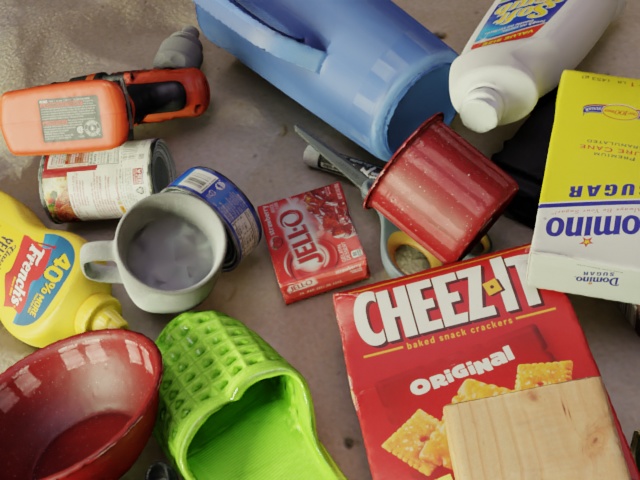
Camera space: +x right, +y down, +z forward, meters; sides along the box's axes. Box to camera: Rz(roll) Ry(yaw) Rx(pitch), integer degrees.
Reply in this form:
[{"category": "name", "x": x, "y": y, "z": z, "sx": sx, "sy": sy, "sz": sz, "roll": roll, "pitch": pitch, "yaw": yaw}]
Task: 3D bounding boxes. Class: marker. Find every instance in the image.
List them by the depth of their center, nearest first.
[{"category": "marker", "x": 0.041, "y": -0.056, "z": 0.905, "sx": 0.121, "sy": 0.020, "sz": 0.020, "roll": 20, "pitch": 60, "yaw": 26}]

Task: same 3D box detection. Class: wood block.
[{"category": "wood block", "x": 0.130, "y": 0.190, "z": 0.569, "sx": 0.090, "sy": 0.091, "sz": 0.206, "roll": -12, "pitch": 60, "yaw": 4}]

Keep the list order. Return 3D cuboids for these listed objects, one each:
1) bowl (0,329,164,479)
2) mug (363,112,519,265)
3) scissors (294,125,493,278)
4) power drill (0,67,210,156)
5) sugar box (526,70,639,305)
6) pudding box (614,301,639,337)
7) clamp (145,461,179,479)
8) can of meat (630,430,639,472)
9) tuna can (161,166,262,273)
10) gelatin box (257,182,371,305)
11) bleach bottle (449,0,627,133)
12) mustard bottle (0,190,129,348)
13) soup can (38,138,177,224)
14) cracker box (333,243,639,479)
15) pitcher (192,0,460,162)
[{"category": "bowl", "x": -0.176, "y": 0.135, "z": 0.759, "sx": 0.162, "sy": 0.055, "sz": 0.162, "roll": -16, "pitch": 32, "yaw": 10}, {"category": "mug", "x": 0.096, "y": -0.035, "z": 0.807, "sx": 0.081, "sy": 0.117, "sz": 0.093, "roll": 40, "pitch": 103, "yaw": 10}, {"category": "scissors", "x": 0.040, "y": -0.024, "z": 0.854, "sx": 0.202, "sy": 0.016, "sz": 0.096, "roll": 28, "pitch": 53, "yaw": 17}, {"category": "power drill", "x": -0.204, "y": -0.116, "z": 0.928, "sx": 0.184, "sy": 0.057, "sz": 0.187, "roll": -6, "pitch": 14, "yaw": 11}, {"category": "sugar box", "x": 0.205, "y": -0.041, "z": 0.758, "sx": 0.093, "sy": 0.048, "sz": 0.176, "roll": 9, "pitch": 53, "yaw": 12}, {"category": "pudding box", "x": 0.270, "y": 0.044, "z": 0.760, "sx": 0.090, "sy": 0.039, "sz": 0.113, "roll": -24, "pitch": 54, "yaw": -5}, {"category": "clamp", "x": -0.091, "y": 0.223, "z": 0.682, "sx": 0.171, "sy": 0.039, "sz": 0.120, "roll": 52, "pitch": 37, "yaw": 0}, {"category": "can of meat", "x": 0.249, "y": 0.164, "z": 0.664, "sx": 0.084, "sy": 0.057, "sz": 0.102, "roll": -9, "pitch": 53, "yaw": 3}, {"category": "tuna can", "x": -0.089, "y": -0.017, "z": 0.864, "sx": 0.086, "sy": 0.086, "sz": 0.033, "roll": 26, "pitch": 54, "yaw": 29}, {"category": "gelatin box", "x": -0.006, "y": 0.001, "z": 0.866, "sx": 0.073, "sy": 0.030, "sz": 0.089, "roll": -17, "pitch": 51, "yaw": 0}, {"category": "bleach bottle", "x": 0.174, "y": -0.159, "z": 0.868, "sx": 0.103, "sy": 0.068, "sz": 0.250, "roll": 1, "pitch": 34, "yaw": 29}, {"category": "mustard bottle", "x": -0.229, "y": 0.035, "z": 0.877, "sx": 0.192, "sy": 0.058, "sz": 0.096, "roll": 27, "pitch": 80, "yaw": 28}, {"category": "soup can", "x": -0.183, "y": -0.051, "z": 0.926, "sx": 0.102, "sy": 0.068, "sz": 0.068, "roll": -4, "pitch": 53, "yaw": 10}, {"category": "cracker box", "x": 0.109, "y": 0.115, "z": 0.725, "sx": 0.164, "sy": 0.072, "sz": 0.214, "roll": -14, "pitch": 51, "yaw": 2}, {"category": "pitcher", "x": 0.003, "y": -0.173, "z": 0.929, "sx": 0.149, "sy": 0.145, "sz": 0.243, "roll": -38, "pitch": 57, "yaw": -15}]
